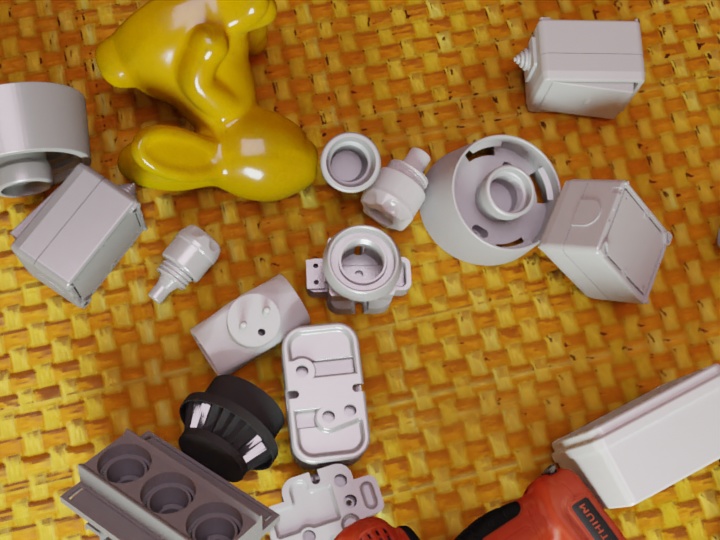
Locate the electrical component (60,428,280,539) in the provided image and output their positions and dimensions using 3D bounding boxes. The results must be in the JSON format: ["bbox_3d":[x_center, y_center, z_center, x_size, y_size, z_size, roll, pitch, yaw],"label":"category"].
[{"bbox_3d":[-0.124,0.166,0.707,0.121,0.063,0.079,26,42,28],"label":"electrical component"}]

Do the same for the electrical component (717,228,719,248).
[{"bbox_3d":[0.316,-0.009,0.828,0.077,0.044,0.079,20,77,2],"label":"electrical component"}]

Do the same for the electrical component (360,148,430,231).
[{"bbox_3d":[0.031,-0.065,0.822,0.043,0.043,0.062,31,72,5],"label":"electrical component"}]

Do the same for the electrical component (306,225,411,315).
[{"bbox_3d":[0.000,0.000,0.793,0.078,0.057,0.058,-1,74,-5],"label":"electrical component"}]

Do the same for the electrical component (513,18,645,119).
[{"bbox_3d":[0.170,-0.158,0.851,0.096,0.061,0.061,0,74,-5],"label":"electrical component"}]

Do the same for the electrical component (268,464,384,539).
[{"bbox_3d":[-0.026,0.167,0.741,0.078,0.057,0.058,-16,75,-9],"label":"electrical component"}]

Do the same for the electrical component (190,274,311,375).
[{"bbox_3d":[-0.077,0.038,0.764,0.077,0.079,0.043,-32,87,-13],"label":"electrical component"}]

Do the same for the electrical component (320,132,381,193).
[{"bbox_3d":[-0.010,-0.079,0.811,0.044,0.065,0.044,0,92,-6],"label":"electrical component"}]

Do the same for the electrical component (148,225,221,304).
[{"bbox_3d":[-0.133,-0.002,0.795,0.035,0.035,0.061,36,77,6],"label":"electrical component"}]

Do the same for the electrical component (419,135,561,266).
[{"bbox_3d":[0.102,-0.054,0.827,0.099,0.064,0.099,3,79,-16],"label":"electrical component"}]

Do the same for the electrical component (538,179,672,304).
[{"bbox_3d":[0.184,-0.018,0.803,0.096,0.061,0.061,39,67,-40],"label":"electrical component"}]

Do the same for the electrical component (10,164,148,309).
[{"bbox_3d":[-0.202,-0.031,0.784,0.061,0.061,0.096,34,74,5],"label":"electrical component"}]

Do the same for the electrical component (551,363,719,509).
[{"bbox_3d":[0.202,0.119,0.747,0.109,0.108,0.056,-25,79,-11],"label":"electrical component"}]

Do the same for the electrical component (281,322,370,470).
[{"bbox_3d":[-0.026,0.091,0.763,0.054,0.059,0.095,-5,74,-6],"label":"electrical component"}]

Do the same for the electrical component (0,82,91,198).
[{"bbox_3d":[-0.247,-0.087,0.776,0.108,0.108,0.060,-12,81,-8],"label":"electrical component"}]
